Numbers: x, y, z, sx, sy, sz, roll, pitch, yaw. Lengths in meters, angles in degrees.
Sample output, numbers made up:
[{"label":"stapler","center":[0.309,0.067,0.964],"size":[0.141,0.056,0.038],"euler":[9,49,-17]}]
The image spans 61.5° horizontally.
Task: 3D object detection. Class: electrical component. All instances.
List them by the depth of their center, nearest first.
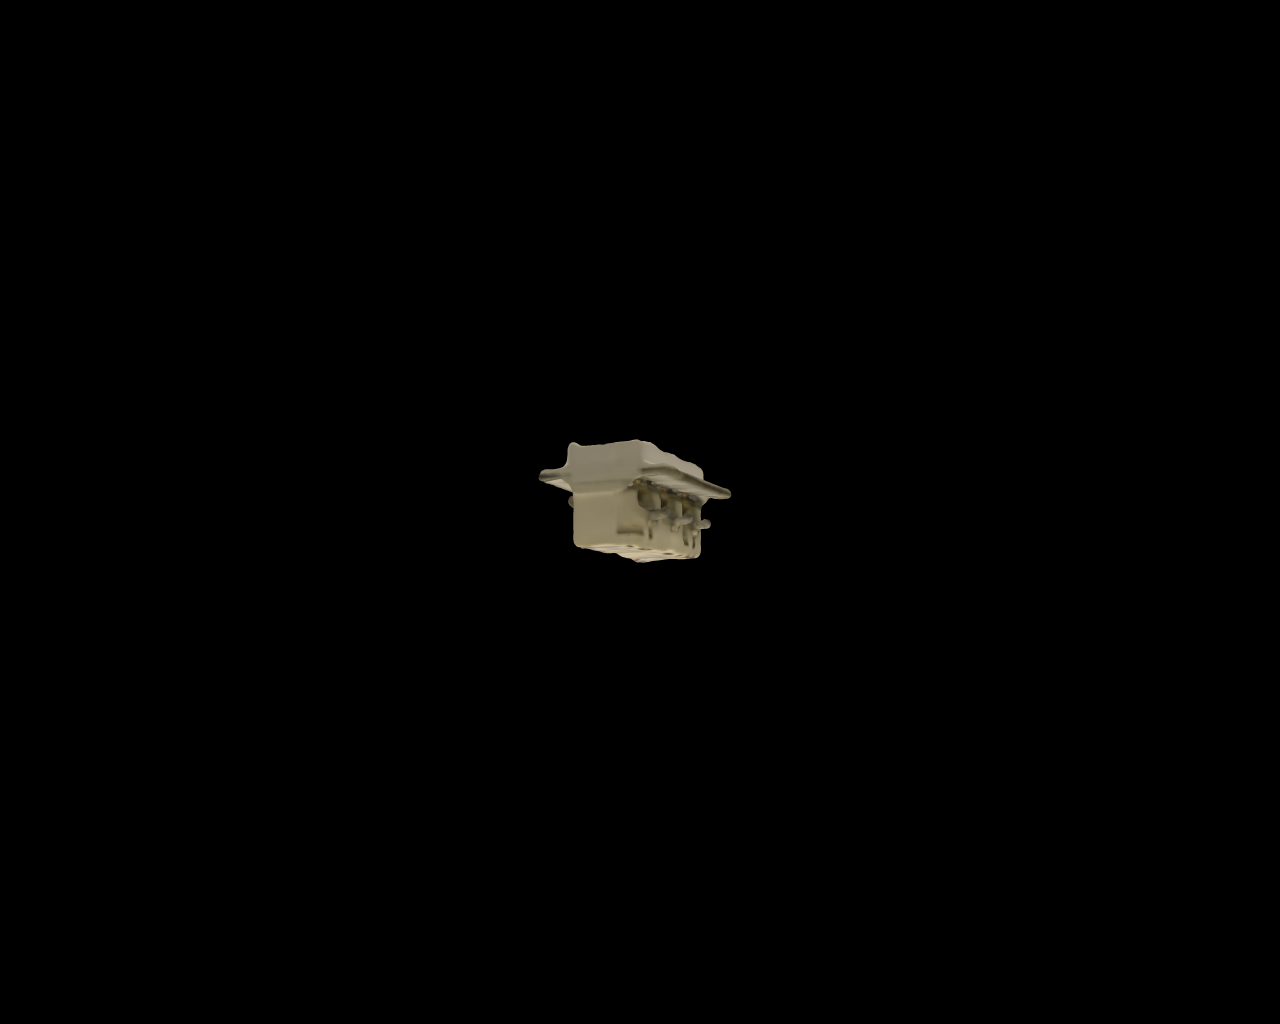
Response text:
[{"label":"electrical component","center":[0.001,-0.003,0.650],"size":[0.079,0.063,0.121],"euler":[-2,-7,19]}]
